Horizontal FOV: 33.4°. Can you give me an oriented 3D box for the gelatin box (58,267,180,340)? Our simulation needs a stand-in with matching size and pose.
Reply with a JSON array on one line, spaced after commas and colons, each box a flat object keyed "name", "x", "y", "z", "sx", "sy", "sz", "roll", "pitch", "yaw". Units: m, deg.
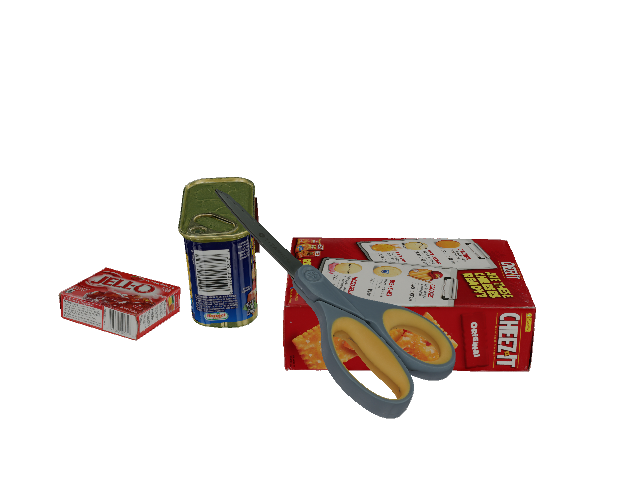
[{"name": "gelatin box", "x": -0.188, "y": 0.057, "z": 1.003, "sx": 0.089, "sy": 0.030, "sz": 0.073, "roll": 14, "pitch": 24, "yaw": 23}]

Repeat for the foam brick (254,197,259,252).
[{"name": "foam brick", "x": -0.113, "y": -0.018, "z": 1.286, "sx": 0.078, "sy": 0.053, "sz": 0.051, "roll": -3, "pitch": 28, "yaw": 0}]

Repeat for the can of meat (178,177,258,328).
[{"name": "can of meat", "x": -0.078, "y": 0.009, "z": 0.842, "sx": 0.057, "sy": 0.084, "sz": 0.102, "roll": -3, "pitch": 28, "yaw": -2}]

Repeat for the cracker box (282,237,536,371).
[{"name": "cracker box", "x": 0.075, "y": 0.057, "z": 0.979, "sx": 0.213, "sy": 0.072, "sz": 0.164, "roll": 1, "pitch": 21, "yaw": 1}]

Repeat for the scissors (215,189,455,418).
[{"name": "scissors", "x": 0.013, "y": 0.030, "z": 0.677, "sx": 0.096, "sy": 0.016, "sz": 0.202, "roll": -4, "pitch": 44, "yaw": -32}]
